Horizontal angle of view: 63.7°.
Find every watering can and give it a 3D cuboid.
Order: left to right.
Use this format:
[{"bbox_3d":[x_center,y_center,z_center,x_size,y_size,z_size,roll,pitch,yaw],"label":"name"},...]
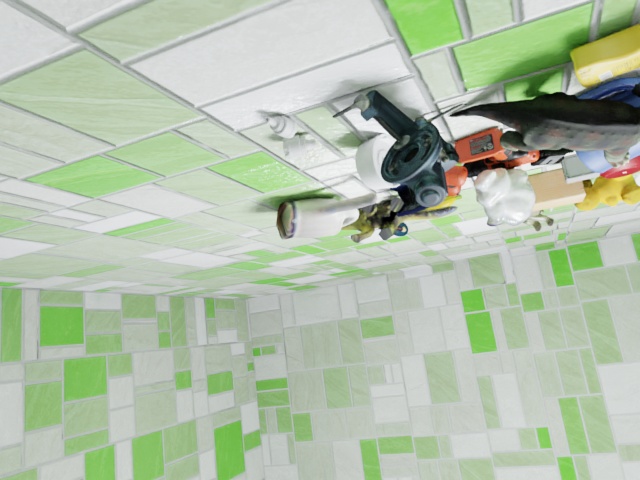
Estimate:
[{"bbox_3d":[0.004,-0.069,1.367,0.225,0.105,0.343,-4,168,-17],"label":"watering can"}]

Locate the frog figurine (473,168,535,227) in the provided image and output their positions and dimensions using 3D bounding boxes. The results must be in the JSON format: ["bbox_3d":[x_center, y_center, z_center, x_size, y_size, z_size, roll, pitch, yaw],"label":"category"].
[{"bbox_3d":[0.415,-0.109,1.156,0.138,0.124,0.156,-48,141,-8],"label":"frog figurine"}]

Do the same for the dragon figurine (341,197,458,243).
[{"bbox_3d":[0.195,-0.070,1.593,0.410,0.122,0.243,-5,-175,-2],"label":"dragon figurine"}]
